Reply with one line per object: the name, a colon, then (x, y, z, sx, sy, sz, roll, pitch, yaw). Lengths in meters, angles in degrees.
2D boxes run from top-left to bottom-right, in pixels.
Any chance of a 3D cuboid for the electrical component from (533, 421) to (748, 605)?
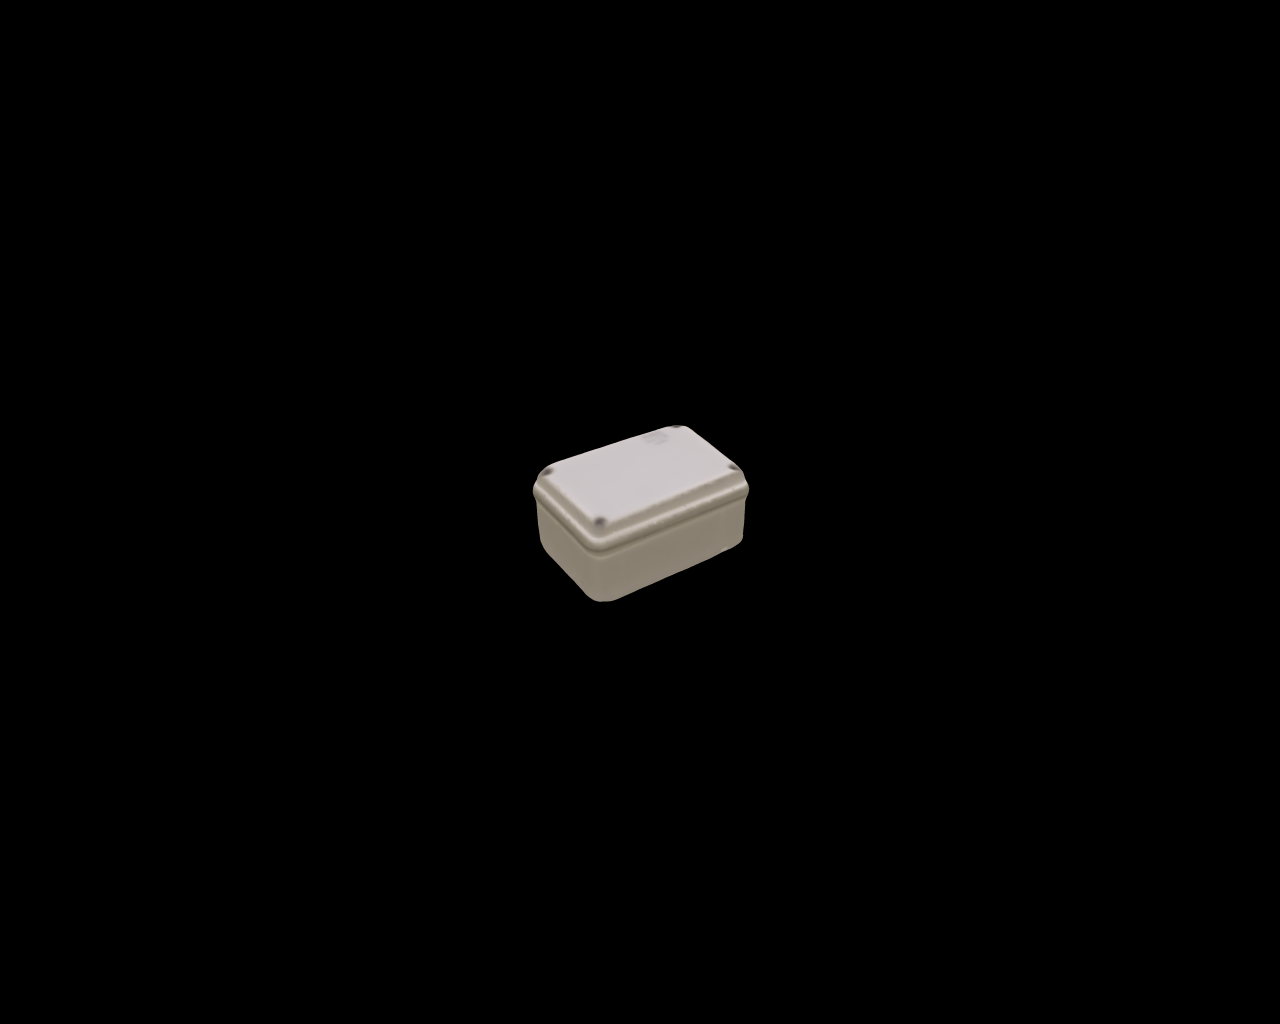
electrical component: (0.001, -0.003, 0.650, 0.113, 0.057, 0.078, -21, 41, -26)
